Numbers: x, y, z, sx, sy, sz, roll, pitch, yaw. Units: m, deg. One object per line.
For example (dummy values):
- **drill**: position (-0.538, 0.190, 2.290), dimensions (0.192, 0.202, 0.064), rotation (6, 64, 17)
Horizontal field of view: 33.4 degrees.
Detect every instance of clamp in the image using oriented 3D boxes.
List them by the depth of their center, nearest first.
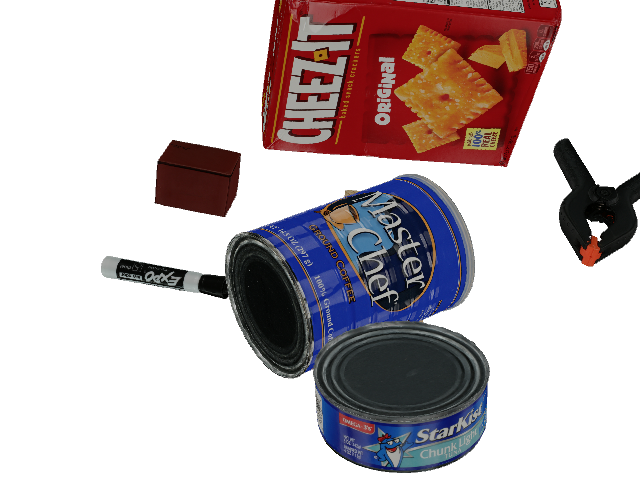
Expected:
- **clamp**: position (0.285, -0.045, 1.119), dimensions (0.120, 0.039, 0.171), rotation (17, 45, 21)

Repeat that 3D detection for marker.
- **marker**: position (-0.128, 0.031, 0.897), dimensions (0.121, 0.020, 0.020), rotation (9, 3, 20)

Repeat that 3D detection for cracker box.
- **cracker box**: position (0.066, -0.141, 0.859), dimensions (0.213, 0.072, 0.164), rotation (3, -39, -8)

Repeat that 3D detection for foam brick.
- **foam brick**: position (-0.126, -0.065, 1.105), dimensions (0.078, 0.051, 0.053), rotation (11, 32, 5)

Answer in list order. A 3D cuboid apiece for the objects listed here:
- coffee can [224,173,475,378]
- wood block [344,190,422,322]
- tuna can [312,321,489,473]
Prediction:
- **coffee can**: position (0.020, 0.022, 0.734), dimensions (0.140, 0.103, 0.103), rotation (-21, 11, -30)
- **wood block**: position (0.055, 0.066, 1.050), dimensions (0.090, 0.206, 0.090), rotation (7, 26, 2)
- **tuna can**: position (0.039, 0.076, 0.526), dimensions (0.086, 0.034, 0.086), rotation (-2, 27, 1)
